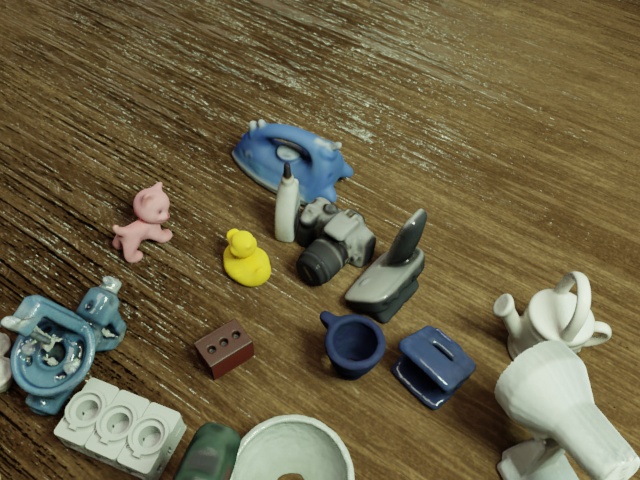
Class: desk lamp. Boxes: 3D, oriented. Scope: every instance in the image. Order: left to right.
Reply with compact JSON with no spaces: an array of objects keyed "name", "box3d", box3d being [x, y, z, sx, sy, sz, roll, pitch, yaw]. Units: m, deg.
[{"name":"desk lamp","box3d":[0.314,0.265,0.751,0.118,0.214,0.203,-16,54,-15]}]

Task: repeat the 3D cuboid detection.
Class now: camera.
[{"name":"camera","box3d":[0.009,0.004,1.011,0.143,0.101,0.137,33,57,21]}]

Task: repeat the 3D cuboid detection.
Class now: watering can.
[{"name":"watering can","box3d":[0.356,0.125,0.876,0.173,0.194,0.101,-7,52,-9]}]

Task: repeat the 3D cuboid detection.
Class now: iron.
[{"name":"iron","box3d":[-0.066,-0.173,1.120,0.257,0.141,0.119,22,54,13]}]

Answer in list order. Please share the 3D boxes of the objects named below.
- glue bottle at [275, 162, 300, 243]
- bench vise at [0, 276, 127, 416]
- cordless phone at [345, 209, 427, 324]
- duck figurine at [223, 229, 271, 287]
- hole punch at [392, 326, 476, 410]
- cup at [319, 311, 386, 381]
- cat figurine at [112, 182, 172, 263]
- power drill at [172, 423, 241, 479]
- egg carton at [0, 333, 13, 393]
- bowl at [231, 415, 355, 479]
[{"name":"glue bottle","box3d":[-0.057,-0.075,1.023,0.037,0.173,0.078,10,52,5]},{"name":"bench vise","box3d":[-0.374,0.121,0.820,0.121,0.220,0.207,6,52,2]},{"name":"cordless phone","box3d":[0.115,0.036,0.938,0.094,0.185,0.148,31,56,20]},{"name":"duck figurine","box3d":[-0.129,0.024,0.996,0.078,0.086,0.104,-30,59,-24]},{"name":"hole punch","box3d":[0.177,0.185,0.884,0.101,0.091,0.108,-36,62,-27]},{"name":"cup","box3d":[0.041,0.168,0.887,0.117,0.095,0.092,39,59,24]},{"name":"cat figurine","box3d":[-0.313,-0.040,1.016,0.067,0.118,0.128,35,58,22]},{"name":"power drill","box3d":[-0.146,0.344,0.666,0.075,0.208,0.229,10,52,5]},{"name":"egg carton","box3d":[-0.536,0.195,0.849,0.150,0.069,0.107,-18,55,-17]},{"name":"bowl","box3d":[-0.039,0.328,0.770,0.167,0.075,0.167,2,52,-2]}]
